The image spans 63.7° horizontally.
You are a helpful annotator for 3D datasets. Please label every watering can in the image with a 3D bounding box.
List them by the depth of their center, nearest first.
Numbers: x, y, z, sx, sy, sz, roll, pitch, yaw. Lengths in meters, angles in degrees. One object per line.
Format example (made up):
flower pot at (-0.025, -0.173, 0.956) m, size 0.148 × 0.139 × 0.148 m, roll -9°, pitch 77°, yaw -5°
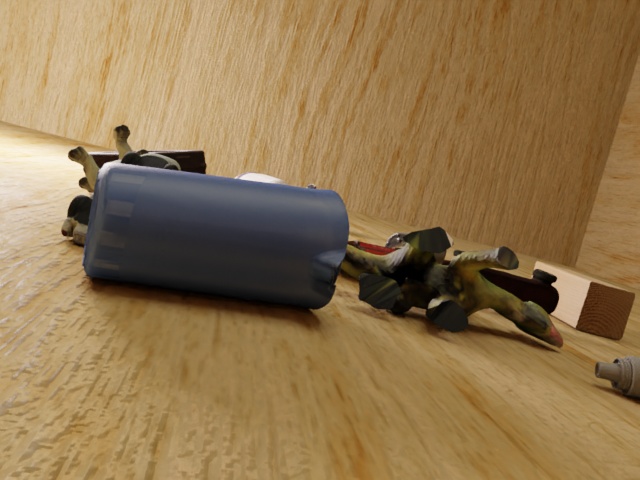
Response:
watering can at (-0.200, -0.164, 1.687) m, size 0.226 × 0.103 × 0.347 m, roll 18°, pitch 7°, yaw 35°

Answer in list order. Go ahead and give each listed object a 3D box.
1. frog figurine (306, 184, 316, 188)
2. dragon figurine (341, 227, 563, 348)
frog figurine at (0.005, -0.080, 1.592) m, size 0.157 × 0.124 × 0.137 m, roll 52°, pitch -23°, yaw -26°
dragon figurine at (0.135, 0.063, 0.727) m, size 0.412 × 0.123 × 0.240 m, roll 17°, pitch -11°, yaw 17°
